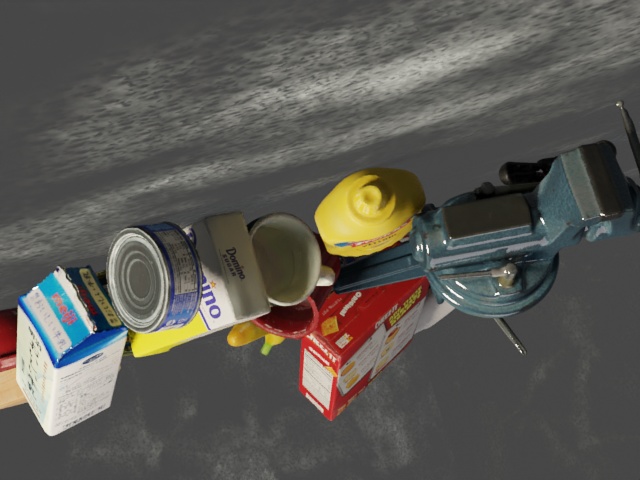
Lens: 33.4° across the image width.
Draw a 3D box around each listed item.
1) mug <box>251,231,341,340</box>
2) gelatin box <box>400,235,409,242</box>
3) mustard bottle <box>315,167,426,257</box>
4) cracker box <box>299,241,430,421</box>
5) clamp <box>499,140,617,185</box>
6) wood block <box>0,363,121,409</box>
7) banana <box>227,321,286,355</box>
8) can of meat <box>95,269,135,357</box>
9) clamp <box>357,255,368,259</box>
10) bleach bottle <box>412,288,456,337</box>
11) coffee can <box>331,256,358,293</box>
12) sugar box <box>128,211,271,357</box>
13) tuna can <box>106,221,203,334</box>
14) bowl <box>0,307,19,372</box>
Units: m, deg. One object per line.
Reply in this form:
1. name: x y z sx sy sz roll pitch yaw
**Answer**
1. mug: -0.026 0.050 1.108 0.093 0.117 0.081 4 -139 26
2. gelatin box: 0.087 -0.008 1.354 0.073 0.030 0.089 -22 173 41
3. mustard bottle: 0.044 -0.025 0.928 0.096 0.058 0.191 -20 174 0
4. cracker box: 0.051 0.113 1.321 0.164 0.072 0.214 -42 160 -22
5. clamp: 0.245 -0.071 1.166 0.120 0.039 0.171 -6 170 -1
6. wood block: -0.343 0.146 1.319 0.090 0.091 0.207 -11 173 -41
7. banana: -0.072 0.119 1.412 0.037 0.069 0.197 26 175 15
8. can of meat: -0.184 0.070 1.073 0.057 0.084 0.102 -18 174 9
9. clamp: 0.024 0.029 1.494 0.209 0.036 0.165 -17 172 -20
10. bleach bottle: 0.158 0.072 1.489 0.068 0.102 0.251 28 117 -27
11. coffee can: -0.016 0.059 1.338 0.103 0.103 0.140 -19 173 25
12. sugar box: -0.120 0.043 0.952 0.048 0.093 0.177 -12 172 -38
13. tuna can: -0.130 0.030 0.832 0.033 0.086 0.086 -8 170 -44
14. bowl: -0.346 0.110 1.137 0.162 0.055 0.162 -16 174 -2
